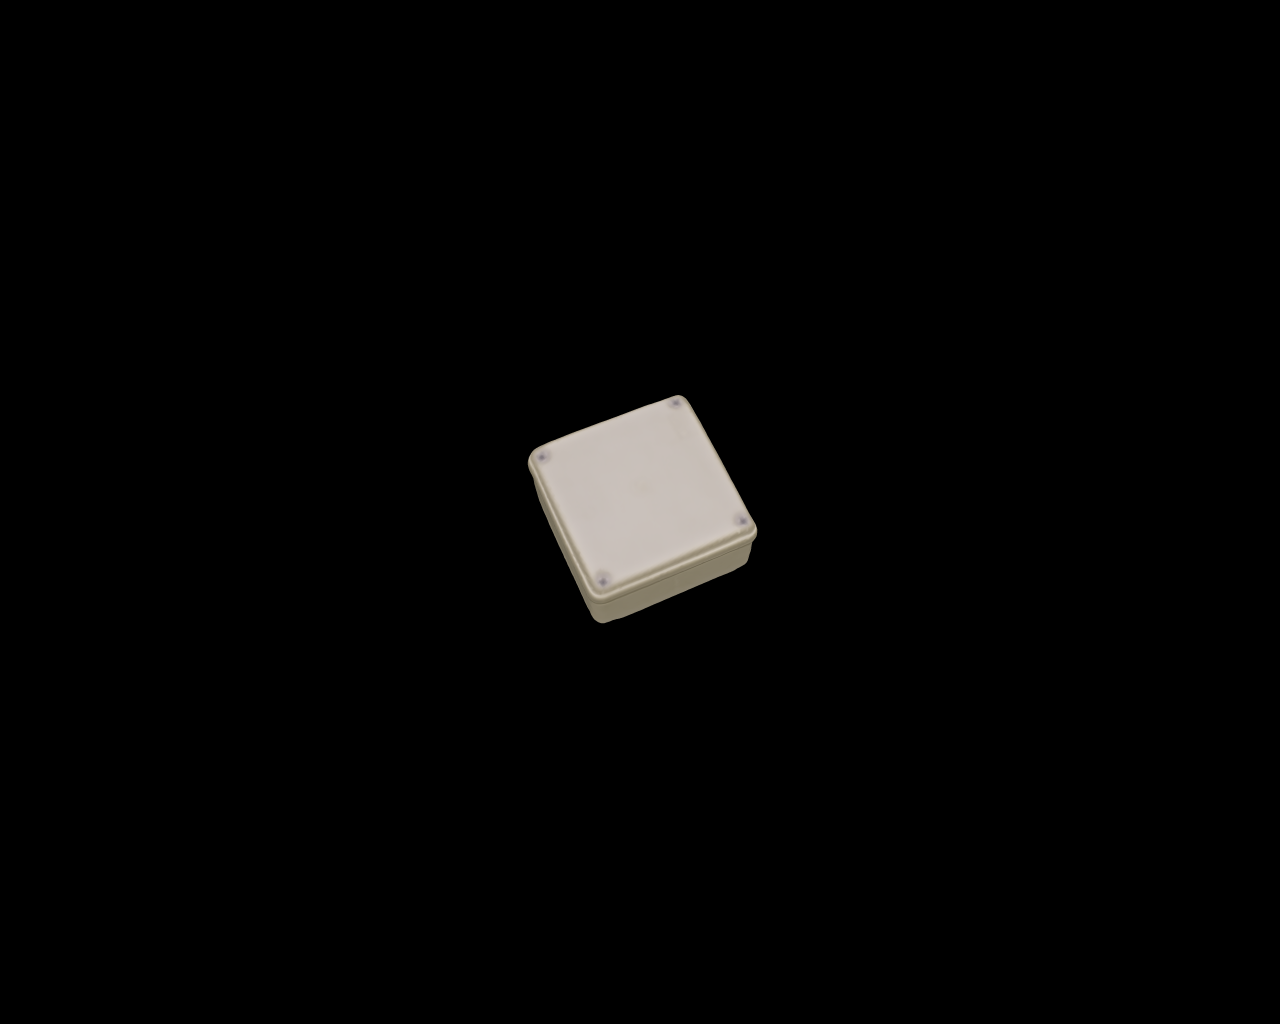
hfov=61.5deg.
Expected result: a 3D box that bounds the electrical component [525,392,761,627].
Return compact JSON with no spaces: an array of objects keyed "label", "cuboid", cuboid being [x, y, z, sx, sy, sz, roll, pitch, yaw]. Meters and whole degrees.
[{"label":"electrical component","cuboid":[0.001,-0.003,0.650,0.109,0.109,0.056,-22,-25,-10]}]
